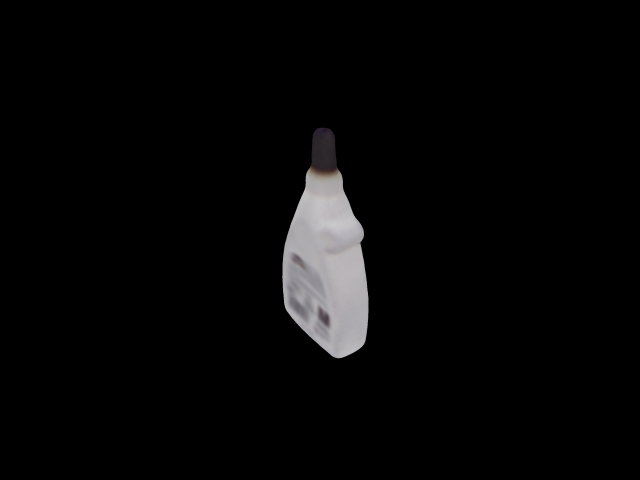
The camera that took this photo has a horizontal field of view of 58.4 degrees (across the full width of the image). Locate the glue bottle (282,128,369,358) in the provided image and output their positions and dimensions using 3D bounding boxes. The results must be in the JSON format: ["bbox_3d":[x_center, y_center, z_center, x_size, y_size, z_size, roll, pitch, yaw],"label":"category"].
[{"bbox_3d":[0.004,0.001,0.400,0.037,0.173,0.078,-26,45,-28],"label":"glue bottle"}]
